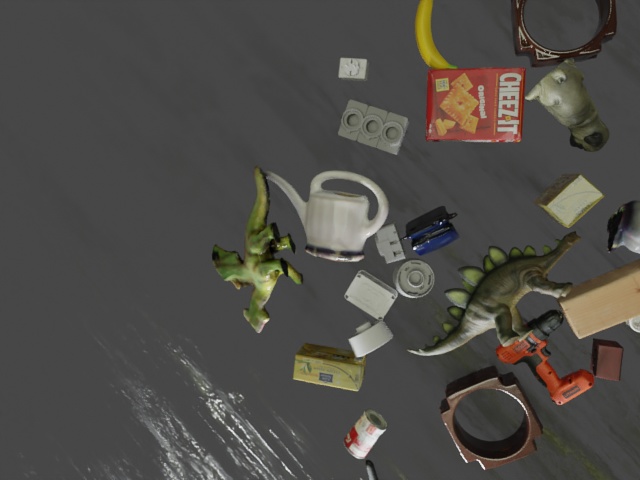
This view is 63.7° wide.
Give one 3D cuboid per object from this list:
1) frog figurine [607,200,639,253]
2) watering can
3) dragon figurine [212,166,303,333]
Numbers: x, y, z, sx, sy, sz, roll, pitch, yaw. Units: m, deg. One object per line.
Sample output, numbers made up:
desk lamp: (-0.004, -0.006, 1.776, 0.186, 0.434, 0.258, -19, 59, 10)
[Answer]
frog figurine: (0.710, -0.013, 1.096, 0.160, 0.140, 0.120, 16, 116, 13)
watering can: (0.004, -0.065, 1.285, 0.348, 0.104, 0.223, 9, 98, 26)
dragon figurine: (-0.187, 0.035, 1.339, 0.241, 0.123, 0.410, -16, 90, 23)
